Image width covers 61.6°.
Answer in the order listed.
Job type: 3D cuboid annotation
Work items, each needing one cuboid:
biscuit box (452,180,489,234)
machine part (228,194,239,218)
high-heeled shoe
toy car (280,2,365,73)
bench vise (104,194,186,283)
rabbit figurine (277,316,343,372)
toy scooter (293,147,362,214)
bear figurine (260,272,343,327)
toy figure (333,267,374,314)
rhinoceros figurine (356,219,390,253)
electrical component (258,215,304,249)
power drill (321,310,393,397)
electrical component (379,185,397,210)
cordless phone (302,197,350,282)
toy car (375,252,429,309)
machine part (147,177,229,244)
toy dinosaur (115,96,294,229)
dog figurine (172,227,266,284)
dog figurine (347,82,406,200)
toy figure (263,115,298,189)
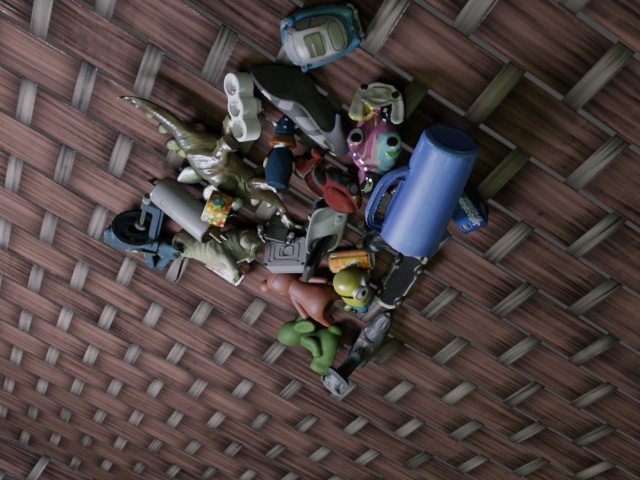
[{"bbox_3d":[0.281,-0.107,1.130,0.059,0.063,0.202,-27,115,33],"label":"biscuit box"},{"bbox_3d":[-0.264,-0.070,1.339,0.139,0.039,0.084,-16,116,28],"label":"machine part"},{"bbox_3d":[-0.038,-0.266,1.120,0.249,0.086,0.145,34,162,12],"label":"high-heeled shoe"},{"bbox_3d":[-0.003,-0.368,0.991,0.162,0.103,0.109,-5,126,23],"label":"toy car"},{"bbox_3d":[-0.435,-0.022,1.378,0.224,0.129,0.240,24,134,-5],"label":"bench vise"},{"bbox_3d":[-0.032,0.268,1.474,0.170,0.121,0.159,16,123,1],"label":"rabbit figurine"},{"bbox_3d":[0.018,-0.135,1.144,0.184,0.075,0.135,36,159,6],"label":"toy scooter"},{"bbox_3d":[-0.046,0.131,1.393,0.196,0.120,0.131,26,179,29],"label":"bear figurine"},{"bbox_3d":[0.085,0.128,1.324,0.089,0.082,0.180,-3,157,10],"label":"toy figure"},{"bbox_3d":[0.171,-0.009,1.217,0.190,0.073,0.112,-13,145,33],"label":"rhinoceros figurine"},{"bbox_3d":[-0.099,-0.020,1.297,0.102,0.078,0.045,20,171,7],"label":"electrical component"},{"bbox_3d":[0.097,0.299,1.413,0.086,0.207,0.231,34,141,10],"label":"power drill"},{"bbox_3d":[0.162,-0.083,1.210,0.063,0.021,0.094,36,129,-12],"label":"electrical component"},{"bbox_3d":[-0.002,-0.004,1.217,0.089,0.184,0.146,20,130,7],"label":"cordless phone"},{"bbox_3d":[0.196,0.092,1.315,0.073,0.056,0.201,27,128,3],"label":"toy car"},{"bbox_3d":[-0.315,-0.071,1.268,0.243,0.079,0.079,39,130,9],"label":"machine part"},{"bbox_3d":[-0.237,-0.182,1.202,0.198,0.105,0.471,-33,111,35],"label":"toy dinosaur"},{"bbox_3d":[-0.246,-0.002,1.328,0.190,0.172,0.121,37,157,-6],"label":"dog figurine"},{"bbox_3d":[0.117,-0.190,1.098,0.109,0.191,0.219,5,162,9],"label":"dog figurine"},{"bbox_3d":[-0.083,-0.189,1.147,0.064,0.154,0.058,14,170,-33],"label":"toy figure"}]
